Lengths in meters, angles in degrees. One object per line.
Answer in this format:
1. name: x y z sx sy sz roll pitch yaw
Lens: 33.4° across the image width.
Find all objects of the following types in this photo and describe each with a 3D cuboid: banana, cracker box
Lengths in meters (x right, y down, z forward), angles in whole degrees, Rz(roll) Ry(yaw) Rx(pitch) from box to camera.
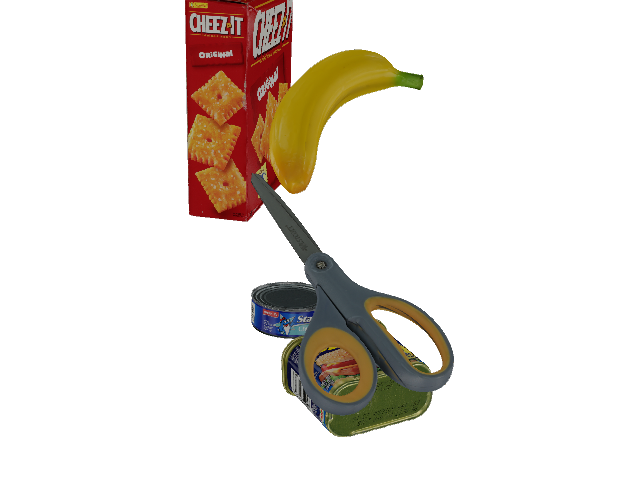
1. banana: 0.007 -0.100 0.797 0.070 0.037 0.197 24 43 21
2. cracker box: -0.077 -0.146 1.080 0.072 0.214 0.164 7 21 12

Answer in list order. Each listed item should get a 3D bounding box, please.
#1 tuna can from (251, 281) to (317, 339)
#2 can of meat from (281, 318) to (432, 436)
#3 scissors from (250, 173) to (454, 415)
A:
1. tuna can: -0.030 0.073 1.117 0.086 0.034 0.086 3 17 -1
2. can of meat: 0.031 0.114 0.883 0.102 0.057 0.084 -12 25 -24
3. scissors: -0.009 0.032 0.643 0.096 0.016 0.202 -35 56 -27
